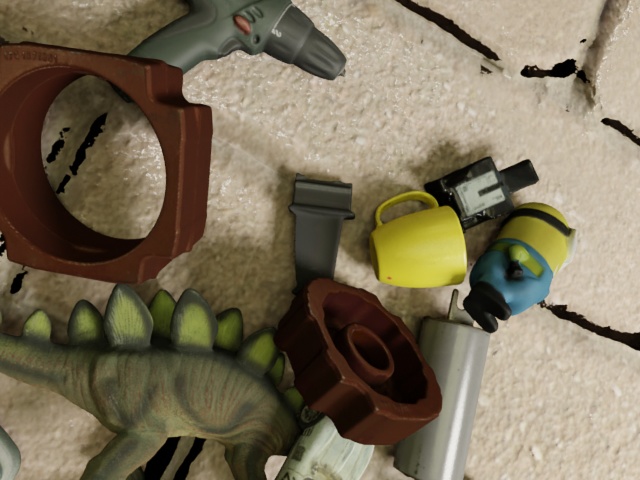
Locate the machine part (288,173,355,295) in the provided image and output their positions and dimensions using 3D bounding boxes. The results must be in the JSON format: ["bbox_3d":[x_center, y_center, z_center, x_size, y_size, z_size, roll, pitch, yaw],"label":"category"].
[{"bbox_3d":[-0.001,-0.002,0.601,0.084,0.039,0.138,10,82,-16],"label":"machine part"}]

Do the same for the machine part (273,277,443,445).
[{"bbox_3d":[0.039,0.118,0.533,0.179,0.179,0.056,39,114,-6],"label":"machine part"}]

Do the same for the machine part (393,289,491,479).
[{"bbox_3d":[0.134,0.174,0.594,0.079,0.079,0.243,15,84,-10],"label":"machine part"}]

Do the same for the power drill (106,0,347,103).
[{"bbox_3d":[-0.111,-0.198,0.574,0.232,0.086,0.207,42,83,-6],"label":"power drill"}]

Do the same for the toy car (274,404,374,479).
[{"bbox_3d":[-0.008,0.230,0.499,0.073,0.056,0.202,50,55,-23],"label":"toy car"}]

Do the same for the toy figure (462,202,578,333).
[{"bbox_3d":[0.223,0.022,0.599,0.180,0.082,0.089,-34,93,-32],"label":"toy figure"}]

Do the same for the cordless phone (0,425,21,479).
[{"bbox_3d":[-0.350,0.191,0.441,0.089,0.184,0.146,-41,94,-7],"label":"cordless phone"}]

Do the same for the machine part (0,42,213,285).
[{"bbox_3d":[-0.207,-0.070,0.498,0.202,0.087,0.200,10,107,7],"label":"machine part"}]

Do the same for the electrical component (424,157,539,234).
[{"bbox_3d":[0.194,-0.060,0.639,0.119,0.048,0.074,-27,92,-12],"label":"electrical component"}]

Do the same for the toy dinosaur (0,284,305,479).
[{"bbox_3d":[-0.160,0.146,0.528,0.471,0.105,0.198,18,75,-19],"label":"toy dinosaur"}]
